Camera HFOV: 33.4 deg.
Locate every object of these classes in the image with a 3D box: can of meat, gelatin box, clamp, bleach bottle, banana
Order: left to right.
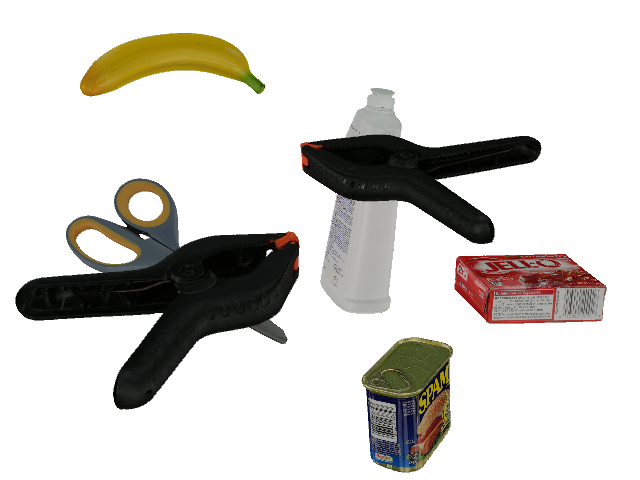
[{"bbox_3d":[-0.151,-0.178,1.067,0.197,0.070,0.037,-7,-39,-30],"label":"banana"},{"bbox_3d":[-0.075,0.039,0.614,0.171,0.039,0.120,-18,43,-26],"label":"clamp"},{"bbox_3d":[0.056,-0.049,1.236,0.068,0.251,0.103,0,22,-23],"label":"bleach bottle"},{"bbox_3d":[0.082,0.149,0.973,0.058,0.084,0.101,8,25,28],"label":"can of meat"},{"bbox_3d":[0.084,-0.064,0.943,0.210,0.036,0.164,14,35,27],"label":"clamp"},{"bbox_3d":[0.150,0.033,0.771,0.089,0.030,0.073,0,17,-11],"label":"gelatin box"}]

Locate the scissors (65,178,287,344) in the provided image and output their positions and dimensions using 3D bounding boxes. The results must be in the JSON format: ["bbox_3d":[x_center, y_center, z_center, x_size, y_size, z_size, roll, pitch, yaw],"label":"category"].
[{"bbox_3d":[-0.099,0.009,0.818,0.202,0.096,0.016,17,-29,16],"label":"scissors"}]
